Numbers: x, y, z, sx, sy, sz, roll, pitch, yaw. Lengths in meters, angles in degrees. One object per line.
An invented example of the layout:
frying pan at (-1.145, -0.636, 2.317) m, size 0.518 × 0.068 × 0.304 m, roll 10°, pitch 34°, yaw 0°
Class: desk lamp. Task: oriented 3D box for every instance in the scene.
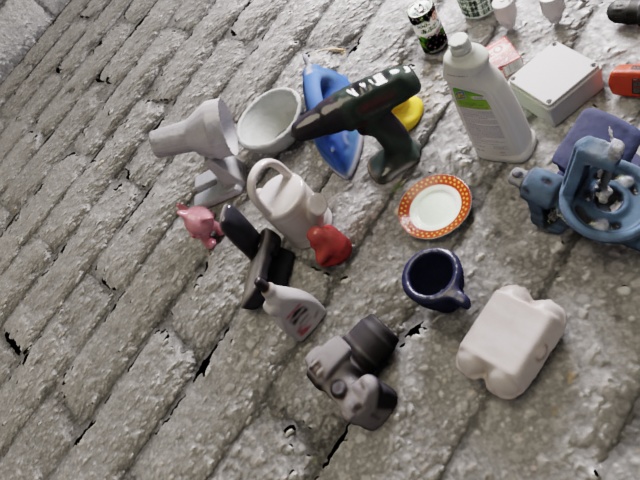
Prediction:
desk lamp at (-0.241, -0.181, 1.210) m, size 0.203 × 0.214 × 0.118 m, roll -23°, pitch 51°, yaw 19°

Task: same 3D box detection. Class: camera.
camera at (0.059, 0.185, 0.858) m, size 0.137 × 0.101 × 0.142 m, roll -47°, pitch 48°, yaw -2°

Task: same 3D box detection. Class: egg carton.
egg carton at (0.260, 0.137, 0.781) m, size 0.107 × 0.070 × 0.150 m, roll 27°, pitch 78°, yaw 41°

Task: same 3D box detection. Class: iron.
iron at (0.012, -0.253, 1.144) m, size 0.118 × 0.142 × 0.258 m, roll -23°, pitch 51°, yaw 19°

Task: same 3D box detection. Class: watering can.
watering can at (-0.057, -0.073, 1.036) m, size 0.172 × 0.195 × 0.101 m, roll -8°, pitch 57°, yaw 29°

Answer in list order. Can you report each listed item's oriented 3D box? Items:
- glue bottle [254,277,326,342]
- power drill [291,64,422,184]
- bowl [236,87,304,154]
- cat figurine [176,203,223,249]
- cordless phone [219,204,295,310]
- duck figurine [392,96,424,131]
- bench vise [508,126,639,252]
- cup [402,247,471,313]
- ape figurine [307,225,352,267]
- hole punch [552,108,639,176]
glue bottle at (-0.058, 0.104, 0.936) m, size 0.037 × 0.174 × 0.078 m, roll 32°, pitch 81°, yaw 42°
power drill at (0.088, -0.195, 1.013) m, size 0.229 × 0.209 × 0.075 m, roll -35°, pitch 48°, yaw 9°
bowl at (-0.097, -0.248, 1.255) m, size 0.167 × 0.075 × 0.167 m, roll -16°, pitch 54°, yaw 23°
cat figurine at (-0.257, -0.042, 1.195) m, size 0.067 × 0.118 × 0.127 m, roll -50°, pitch 48°, yaw -5°
cordless phone at (-0.135, 0.031, 1.024) m, size 0.094 × 0.186 × 0.147 m, roll -10°, pitch 57°, yaw 28°
duck figurine at (0.143, -0.255, 1.100) m, size 0.104 × 0.086 × 0.077 m, roll -45°, pitch 48°, yaw -1°
bench vise at (0.339, -0.064, 0.759) m, size 0.206 × 0.220 × 0.121 m, roll 4°, pitch 63°, yaw 34°
cup at (0.188, 0.076, 0.850) m, size 0.092 × 0.095 × 0.117 m, roll -47°, pitch 48°, yaw -2°
ape figurine at (0.009, 0.004, 1.013) m, size 0.075 × 0.092 × 0.078 m, roll 13°, pitch 69°, yaw 37°
hole punch at (0.408, -0.124, 0.842) m, size 0.101 × 0.091 × 0.108 m, roll -44°, pitch 48°, yaw 0°
